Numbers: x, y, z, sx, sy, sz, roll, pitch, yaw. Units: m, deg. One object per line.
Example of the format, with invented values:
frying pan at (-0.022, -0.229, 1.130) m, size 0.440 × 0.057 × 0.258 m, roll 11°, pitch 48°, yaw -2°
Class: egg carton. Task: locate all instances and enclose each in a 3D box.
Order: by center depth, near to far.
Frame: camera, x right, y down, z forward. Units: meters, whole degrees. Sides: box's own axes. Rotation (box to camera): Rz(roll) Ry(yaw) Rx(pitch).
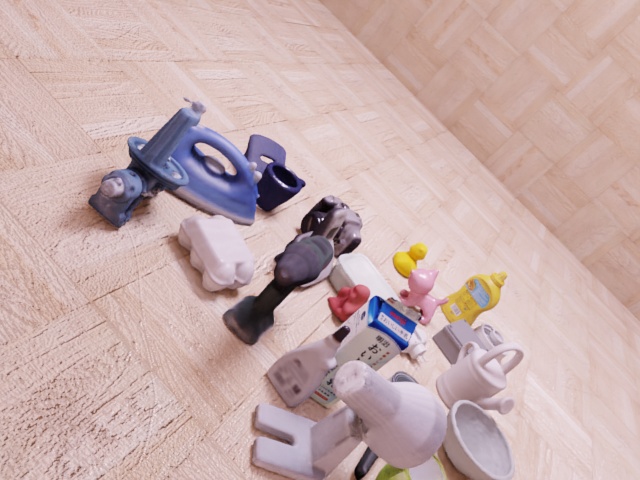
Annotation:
egg carton at (-0.181, 0.021, 1.009) m, size 0.107 × 0.069 × 0.150 m, roll -3°, pitch 53°, yaw -54°

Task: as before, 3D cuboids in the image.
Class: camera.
camera at (0.021, -0.044, 1.327) m, size 0.137 × 0.100 × 0.143 m, roll 10°, pitch 43°, yaw -46°

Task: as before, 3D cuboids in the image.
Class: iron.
iron at (-0.203, -0.142, 1.125) m, size 0.259 × 0.141 × 0.118 m, roll 32°, pitch 30°, yaw -21°

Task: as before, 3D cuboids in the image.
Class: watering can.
watering can at (0.352, 0.287, 1.211) m, size 0.101 × 0.193 × 0.172 m, roll 6°, pitch 45°, yaw -49°

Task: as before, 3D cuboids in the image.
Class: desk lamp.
desk lamp at (0.044, 0.264, 0.821) m, size 0.204 × 0.213 × 0.118 m, roll 29°, pitch 31°, yaw -26°

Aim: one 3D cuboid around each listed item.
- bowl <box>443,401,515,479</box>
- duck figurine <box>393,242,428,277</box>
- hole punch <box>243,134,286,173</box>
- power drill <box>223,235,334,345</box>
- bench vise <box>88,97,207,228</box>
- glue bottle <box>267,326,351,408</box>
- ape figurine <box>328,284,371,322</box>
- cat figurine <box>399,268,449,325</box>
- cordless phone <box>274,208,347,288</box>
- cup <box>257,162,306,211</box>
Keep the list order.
bowl at (0.292, 0.401, 1.106) m, size 0.168 × 0.074 × 0.167 m, roll 32°, pitch 30°, yaw -21°
duck figurine at (0.247, 0.044, 1.518) m, size 0.077 × 0.086 × 0.105 m, roll 44°, pitch 28°, yaw 0°
hole punch at (-0.129, -0.175, 1.319) m, size 0.109 × 0.091 × 0.101 m, roll 20°, pitch 36°, yaw -37°
power drill at (-0.064, 0.076, 0.940) m, size 0.075 × 0.208 × 0.230 m, roll 45°, pitch 28°, yaw 2°
bench vise at (-0.265, -0.124, 0.937) m, size 0.122 × 0.219 × 0.207 m, roll 33°, pitch 30°, yaw -20°
glue bottle at (-0.009, 0.188, 0.897) m, size 0.078 × 0.173 × 0.037 m, roll 53°, pitch 29°, yaw 17°
ape figurine at (0.067, 0.124, 1.169) m, size 0.076 × 0.092 × 0.078 m, roll 43°, pitch 28°, yaw -2°
cat figurine at (0.253, 0.123, 1.385) m, size 0.128 × 0.117 × 0.067 m, roll 42°, pitch 28°, yaw -4°
cordless phone at (0.011, 0.004, 1.159) m, size 0.094 × 0.184 × 0.148 m, roll 49°, pitch 28°, yaw 10°
cup at (-0.093, -0.110, 1.273) m, size 0.118 × 0.094 × 0.091 m, roll 4°, pitch 47°, yaw -50°
